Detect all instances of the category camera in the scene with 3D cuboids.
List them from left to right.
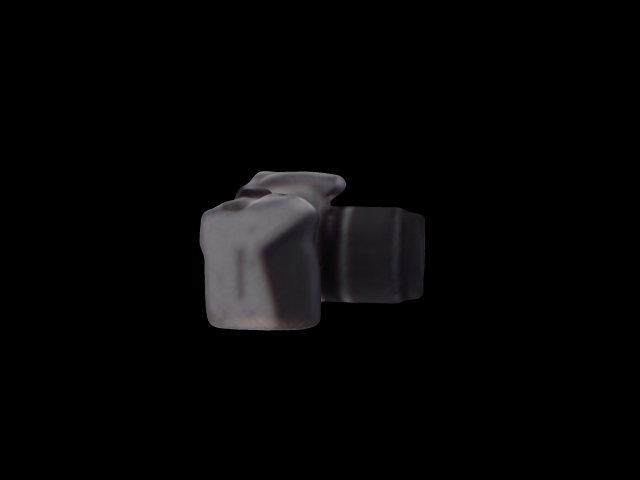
[{"bbox_3d":[0.004,0.001,0.400,0.136,0.101,0.143,1,4,11],"label":"camera"}]
